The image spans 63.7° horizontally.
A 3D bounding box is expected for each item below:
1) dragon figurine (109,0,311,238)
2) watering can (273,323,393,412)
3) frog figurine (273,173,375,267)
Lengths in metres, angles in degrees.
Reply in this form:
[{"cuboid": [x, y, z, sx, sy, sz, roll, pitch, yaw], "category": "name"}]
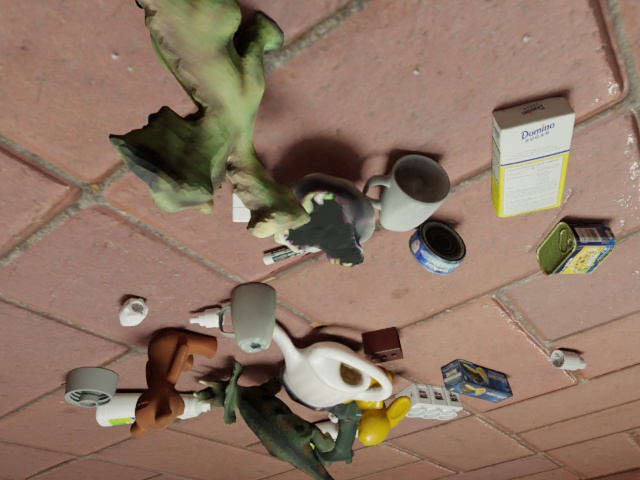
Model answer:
[{"cuboid": [-0.117, -0.140, 0.455, 0.121, 0.248, 0.403, -17, 142, 21], "category": "dragon figurine"}, {"cuboid": [-0.017, 0.264, 1.088, 0.346, 0.106, 0.220, 29, 139, -12], "category": "watering can"}, {"cuboid": [0.002, -0.035, 0.704, 0.137, 0.161, 0.121, -2, 103, -2], "category": "frog figurine"}]
